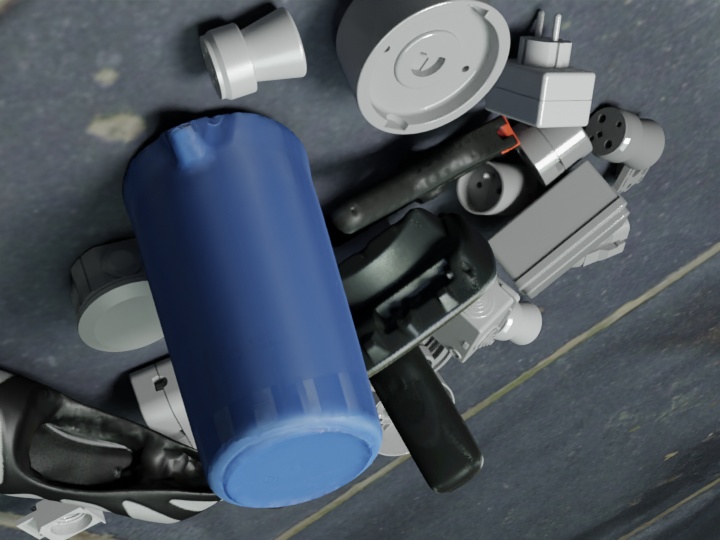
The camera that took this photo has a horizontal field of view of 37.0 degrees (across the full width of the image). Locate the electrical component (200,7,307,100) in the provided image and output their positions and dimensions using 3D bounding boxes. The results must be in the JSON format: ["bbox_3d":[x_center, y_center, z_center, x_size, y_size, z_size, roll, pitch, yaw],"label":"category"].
[{"bbox_3d":[-0.066,-0.133,0.666,0.055,0.045,0.045,-20,146,-11],"label":"electrical component"}]

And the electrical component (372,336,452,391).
[{"bbox_3d":[0.039,0.070,1.000,0.108,0.060,0.108,-19,146,-13],"label":"electrical component"}]

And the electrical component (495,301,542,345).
[{"bbox_3d":[0.146,0.049,1.061,0.055,0.045,0.045,14,129,-45],"label":"electrical component"}]

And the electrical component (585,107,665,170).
[{"bbox_3d":[0.221,-0.110,0.900,0.055,0.045,0.045,9,132,-42],"label":"electrical component"}]

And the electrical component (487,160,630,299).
[{"bbox_3d":[0.163,-0.031,0.891,0.109,0.056,0.109,-40,171,6],"label":"electrical component"}]

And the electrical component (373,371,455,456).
[{"bbox_3d":[0.043,0.134,1.086,0.099,0.064,0.099,-19,146,-13],"label":"electrical component"}]

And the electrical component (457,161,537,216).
[{"bbox_3d":[0.119,-0.066,0.884,0.043,0.043,0.081,-47,156,27],"label":"electrical component"}]

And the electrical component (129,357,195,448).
[{"bbox_3d":[-0.155,0.117,0.933,0.059,0.053,0.095,-22,146,-8],"label":"electrical component"}]

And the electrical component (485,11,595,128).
[{"bbox_3d":[0.132,-0.147,0.776,0.047,0.066,0.076,-6,112,-29],"label":"electrical component"}]

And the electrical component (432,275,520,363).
[{"bbox_3d":[0.079,0.025,0.916,0.048,0.100,0.099,-43,168,-20],"label":"electrical component"}]

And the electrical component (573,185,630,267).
[{"bbox_3d":[0.203,-0.036,0.976,0.057,0.058,0.078,-21,146,-15],"label":"electrical component"}]

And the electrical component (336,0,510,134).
[{"bbox_3d":[0.036,-0.149,0.702,0.108,0.060,0.108,-19,146,-13],"label":"electrical component"}]

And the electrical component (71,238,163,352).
[{"bbox_3d":[-0.172,0.019,0.791,0.080,0.051,0.080,-19,146,-13],"label":"electrical component"}]

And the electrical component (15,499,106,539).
[{"bbox_3d":[-0.265,0.204,0.963,0.081,0.063,0.042,-27,146,-1],"label":"electrical component"}]

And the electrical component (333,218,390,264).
[{"bbox_3d":[0.000,0.000,0.893,0.077,0.043,0.079,-28,147,0],"label":"electrical component"}]

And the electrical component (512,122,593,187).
[{"bbox_3d":[0.151,-0.101,0.854,0.047,0.055,0.055,-36,146,6],"label":"electrical component"}]
